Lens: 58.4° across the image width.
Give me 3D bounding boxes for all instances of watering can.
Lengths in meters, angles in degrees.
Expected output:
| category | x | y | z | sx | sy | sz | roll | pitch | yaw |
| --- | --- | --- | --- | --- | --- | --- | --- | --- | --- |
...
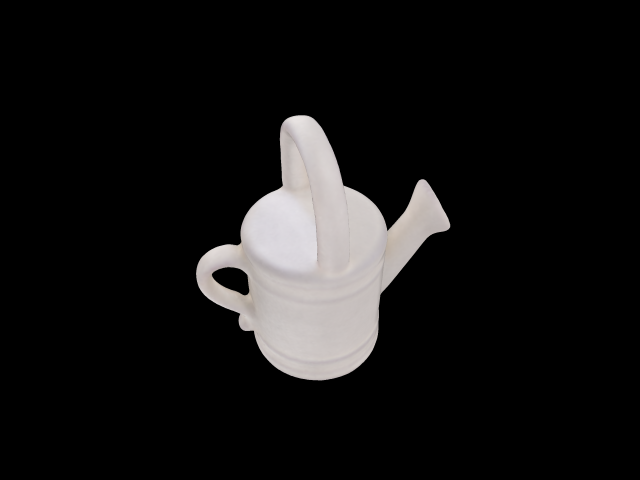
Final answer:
| category | x | y | z | sx | sy | sz | roll | pitch | yaw |
| --- | --- | --- | --- | --- | --- | --- | --- | --- | --- |
| watering can | 0.003 | 0.000 | 0.402 | 0.173 | 0.194 | 0.100 | -29 | 51 | -26 |
